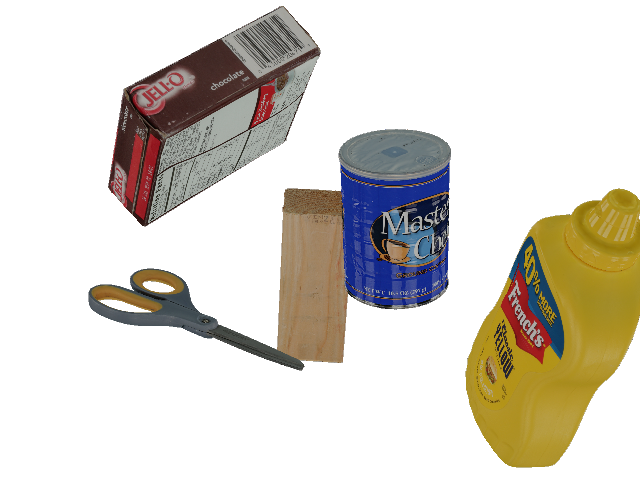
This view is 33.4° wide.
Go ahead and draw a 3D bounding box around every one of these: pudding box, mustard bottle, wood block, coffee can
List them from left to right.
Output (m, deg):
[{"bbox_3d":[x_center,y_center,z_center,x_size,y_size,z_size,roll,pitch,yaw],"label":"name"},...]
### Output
[{"bbox_3d":[-0.059,-0.067,0.583,0.113,0.039,0.090,-33,-15,-30],"label":"pudding box"},{"bbox_3d":[-0.008,0.045,1.388,0.090,0.206,0.091,3,23,-1],"label":"wood block"},{"bbox_3d":[0.071,-0.021,1.006,0.103,0.140,0.103,-2,28,1],"label":"coffee can"},{"bbox_3d":[0.137,0.043,0.609,0.058,0.096,0.192,2,-42,-12],"label":"mustard bottle"}]

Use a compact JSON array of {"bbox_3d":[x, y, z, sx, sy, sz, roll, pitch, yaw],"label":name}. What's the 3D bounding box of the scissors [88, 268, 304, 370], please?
[{"bbox_3d":[-0.099,0.063,0.914,0.202,0.016,0.096,13,26,11],"label":"scissors"}]
